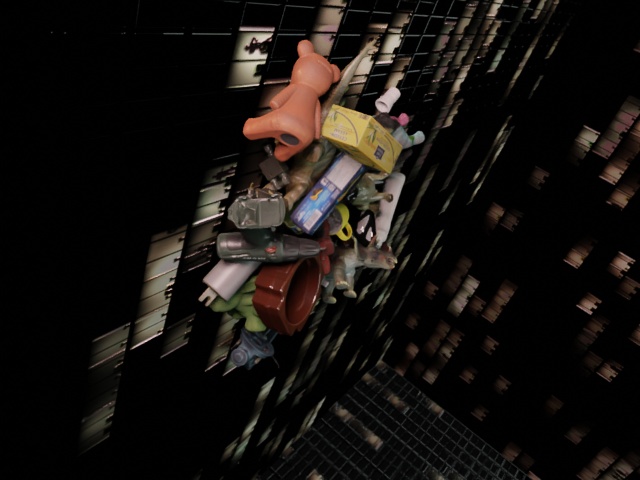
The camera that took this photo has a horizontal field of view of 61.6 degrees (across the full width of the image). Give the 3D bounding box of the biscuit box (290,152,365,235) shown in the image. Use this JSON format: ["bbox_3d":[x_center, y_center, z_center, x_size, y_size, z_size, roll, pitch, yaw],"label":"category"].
[{"bbox_3d":[0.017,-0.105,1.220,0.202,0.059,0.063,-51,172,2],"label":"biscuit box"}]

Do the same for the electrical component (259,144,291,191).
[{"bbox_3d":[-0.099,-0.153,1.129,0.063,0.094,0.021,-21,-168,47],"label":"electrical component"}]

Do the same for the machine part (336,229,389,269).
[{"bbox_3d":[0.140,0.019,1.745,0.179,0.179,0.056,-31,147,-46],"label":"machine part"}]

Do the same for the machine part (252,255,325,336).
[{"bbox_3d":[-0.076,0.114,1.318,0.201,0.087,0.201,-61,151,-29],"label":"machine part"}]

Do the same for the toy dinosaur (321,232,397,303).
[{"bbox_3d":[0.033,0.086,1.645,0.131,0.405,0.192,30,57,-38],"label":"toy dinosaur"}]

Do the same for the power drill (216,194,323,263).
[{"bbox_3d":[-0.107,-0.016,1.131,0.207,0.232,0.086,97,-10,-69],"label":"power drill"}]

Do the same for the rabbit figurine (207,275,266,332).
[{"bbox_3d":[-0.192,0.143,1.324,0.170,0.121,0.159,17,110,-52],"label":"rabbit figurine"}]

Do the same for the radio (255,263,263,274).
[{"bbox_3d":[-0.082,0.075,1.507,0.131,0.073,0.229,-54,161,-3],"label":"radio"}]

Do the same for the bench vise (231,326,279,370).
[{"bbox_3d":[-0.165,0.289,1.593,0.240,0.129,0.223,-49,158,9],"label":"bench vise"}]

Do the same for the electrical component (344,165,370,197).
[{"bbox_3d":[0.057,-0.154,1.335,0.115,0.058,0.134,-30,-160,48],"label":"electrical component"}]

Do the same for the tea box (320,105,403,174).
[{"bbox_3d":[0.087,-0.201,1.089,0.169,0.098,0.068,21,94,-56],"label":"tea box"}]

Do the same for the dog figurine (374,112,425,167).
[{"bbox_3d":[0.159,-0.266,1.439,0.219,0.108,0.191,-15,158,-41],"label":"dog figurine"}]

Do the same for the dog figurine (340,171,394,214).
[{"bbox_3d":[0.088,-0.136,1.539,0.190,0.121,0.172,-6,160,-30],"label":"dog figurine"}]

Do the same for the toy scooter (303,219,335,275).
[{"bbox_3d":[-0.003,-0.004,1.414,0.075,0.184,0.135,-11,163,-3],"label":"toy scooter"}]

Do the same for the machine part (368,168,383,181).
[{"bbox_3d":[0.184,-0.234,1.616,0.084,0.039,0.138,-5,131,-32],"label":"machine part"}]

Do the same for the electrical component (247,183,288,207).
[{"bbox_3d":[-0.117,-0.082,1.161,0.045,0.102,0.078,-22,132,-49],"label":"electrical component"}]

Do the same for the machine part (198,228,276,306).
[{"bbox_3d":[-0.187,0.056,1.244,0.243,0.079,0.079,-49,158,-14],"label":"machine part"}]

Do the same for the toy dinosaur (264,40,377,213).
[{"bbox_3d":[-0.008,-0.215,1.180,0.198,0.105,0.471,-40,165,-51],"label":"toy dinosaur"}]

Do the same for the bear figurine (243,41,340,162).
[{"bbox_3d":[-0.047,-0.268,1.030,0.120,0.132,0.196,29,63,-36],"label":"bear figurine"}]

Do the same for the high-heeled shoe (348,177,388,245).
[{"bbox_3d":[0.178,-0.104,1.674,0.248,0.145,0.086,-50,160,-5],"label":"high-heeled shoe"}]
